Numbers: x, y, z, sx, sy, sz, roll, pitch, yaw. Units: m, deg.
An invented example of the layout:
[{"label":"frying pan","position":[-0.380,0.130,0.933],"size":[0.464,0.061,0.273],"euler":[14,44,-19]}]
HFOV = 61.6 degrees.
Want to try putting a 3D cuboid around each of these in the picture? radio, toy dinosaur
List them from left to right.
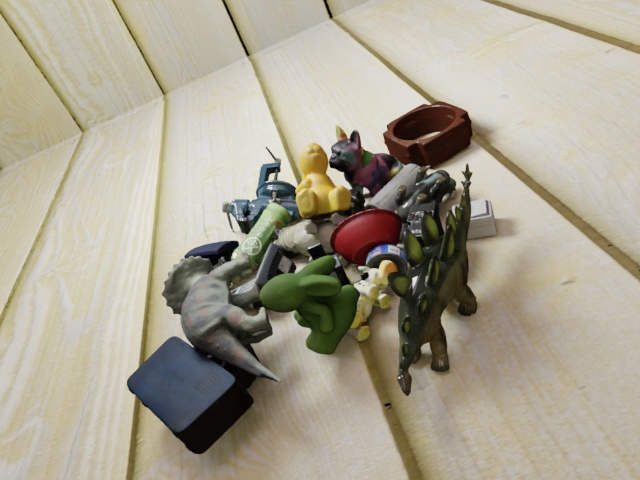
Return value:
[{"label":"radio","position":[-0.238,0.268,0.955],"size":[0.230,0.073,0.131],"euler":[16,52,47]},{"label":"toy dinosaur","position":[-0.197,0.142,1.014],"size":[0.192,0.131,0.405],"euler":[-20,30,-5]},{"label":"toy dinosaur","position":[0.211,0.058,0.947],"size":[0.105,0.198,0.471],"euler":[2,44,30]}]

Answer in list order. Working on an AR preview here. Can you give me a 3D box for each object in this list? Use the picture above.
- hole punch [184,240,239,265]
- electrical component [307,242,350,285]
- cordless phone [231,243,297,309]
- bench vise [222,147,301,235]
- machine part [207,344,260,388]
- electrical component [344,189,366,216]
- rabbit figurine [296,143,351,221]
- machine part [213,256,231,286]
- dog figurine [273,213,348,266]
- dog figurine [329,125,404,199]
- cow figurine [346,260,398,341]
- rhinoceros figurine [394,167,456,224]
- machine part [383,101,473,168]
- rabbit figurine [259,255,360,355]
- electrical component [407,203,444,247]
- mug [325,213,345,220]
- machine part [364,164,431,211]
[{"label":"hole punch","position":[-0.269,0.039,1.371],"size":[0.142,0.092,0.116],"euler":[-13,32,24]},{"label":"electrical component","position":[0.014,0.064,1.130],"size":[0.075,0.119,0.048],"euler":[-21,34,1]},{"label":"cordless phone","position":[-0.155,0.099,1.235],"size":[0.184,0.088,0.147],"euler":[-25,32,34]},{"label":"bench vise","position":[-0.151,-0.127,1.470],"size":[0.224,0.128,0.241],"euler":[-5,56,15]},{"label":"machine part","position":[-0.207,0.258,1.067],"size":[0.179,0.056,0.179],"euler":[-17,34,12]},{"label":"electrical component","position":[0.088,-0.077,1.295],"size":[0.045,0.102,0.078],"euler":[9,57,35]},{"label":"rabbit figurine","position":[-0.001,-0.136,1.246],"size":[0.122,0.173,0.162],"euler":[-12,-3,0]},{"label":"machine part","position":[-0.258,0.109,1.276],"size":[0.139,0.039,0.084],"euler":[-51,49,-2]},{"label":"dog figurine","position":[-0.004,-0.007,1.271],"size":[0.172,0.121,0.191],"euler":[0,4,-25]},{"label":"dog figurine","position":[0.114,-0.198,1.331],"size":[0.191,0.219,0.109],"euler":[-38,39,-17]},{"label":"cow figurine","position":[0.084,0.109,1.061],"size":[0.098,0.068,0.167],"euler":[10,57,50]},{"label":"rhinoceros figurine","position":[0.245,-0.101,1.213],"size":[0.073,0.111,0.190],"euler":[27,47,34]},{"label":"machine part","position":[0.290,-0.281,1.448],"size":[0.201,0.087,0.202],"euler":[-31,36,-8]},{"label":"rabbit figurine","position":[-0.018,0.110,0.952],"size":[0.159,0.170,0.121],"euler":[-47,36,25]},{"label":"electrical component","position":[0.219,-0.009,1.102],"size":[0.058,0.114,0.134],"euler":[-4,41,25]},{"label":"mug","position":[0.015,-0.102,1.370],"size":[0.107,0.109,0.081],"euler":[17,42,29]},{"label":"machine part","position":[0.185,-0.106,1.287],"size":[0.079,0.079,0.243],"euler":[17,52,45]}]
